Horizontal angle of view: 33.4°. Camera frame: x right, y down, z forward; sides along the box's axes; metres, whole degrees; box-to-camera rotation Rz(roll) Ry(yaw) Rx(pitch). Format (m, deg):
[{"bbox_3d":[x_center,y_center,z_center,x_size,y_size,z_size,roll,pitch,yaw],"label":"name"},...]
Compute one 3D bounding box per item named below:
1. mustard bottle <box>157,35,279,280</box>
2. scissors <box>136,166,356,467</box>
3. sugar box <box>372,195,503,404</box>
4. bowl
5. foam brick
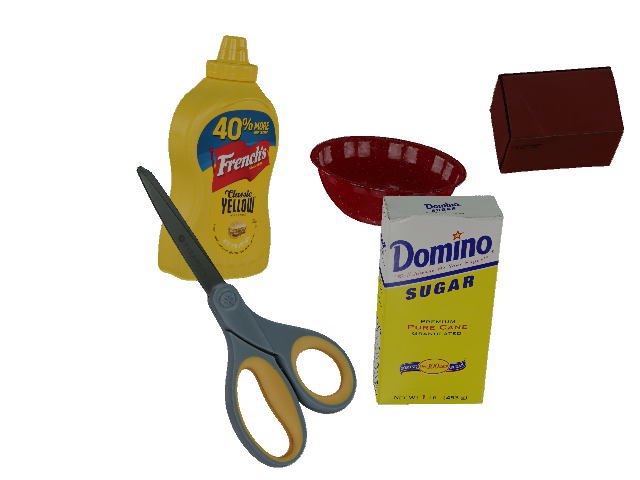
[{"bbox_3d":[-0.077,-0.066,0.854,0.096,0.192,0.058,-4,15,-41],"label":"mustard bottle"},{"bbox_3d":[-0.040,0.039,0.664,0.096,0.202,0.016,-17,-4,-27],"label":"scissors"},{"bbox_3d":[0.093,0.051,0.874,0.093,0.176,0.048,-1,28,-3],"label":"sugar box"},{"bbox_3d":[0.067,-0.056,1.102,0.162,0.055,0.162,5,24,-2],"label":"bowl"},{"bbox_3d":[0.160,-0.082,0.727,0.078,0.051,0.053,-4,-23,0],"label":"foam brick"}]
